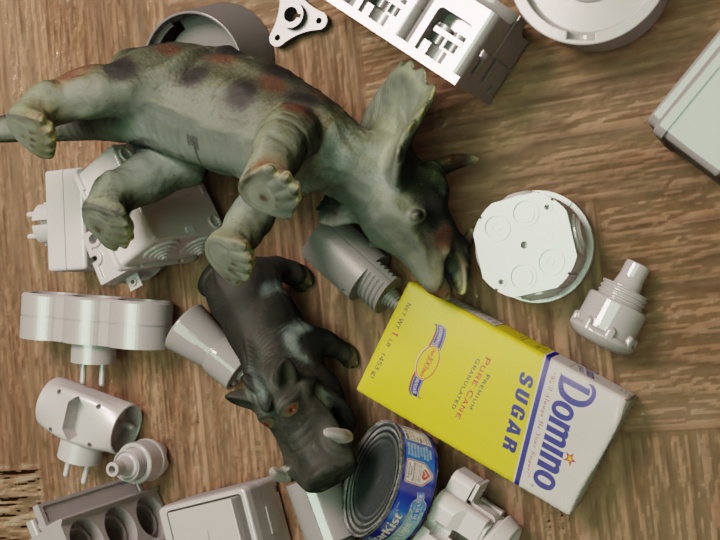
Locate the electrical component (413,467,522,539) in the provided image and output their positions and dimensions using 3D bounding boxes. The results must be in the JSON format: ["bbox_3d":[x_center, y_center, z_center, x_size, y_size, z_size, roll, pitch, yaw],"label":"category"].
[{"bbox_3d":[0.078,0.189,0.766,0.057,0.058,0.078,31,101,22],"label":"electrical component"}]

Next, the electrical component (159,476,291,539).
[{"bbox_3d":[-0.112,0.205,0.840,0.096,0.061,0.061,-18,83,21],"label":"electrical component"}]

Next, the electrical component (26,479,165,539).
[{"bbox_3d":[-0.209,0.214,0.846,0.063,0.121,0.078,-30,79,22],"label":"electrical component"}]

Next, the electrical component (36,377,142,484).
[{"bbox_3d":[-0.230,0.138,0.897,0.077,0.043,0.079,16,96,21],"label":"electrical component"}]

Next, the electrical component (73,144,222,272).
[{"bbox_3d":[-0.162,-0.052,0.843,0.048,0.100,0.099,-33,78,31],"label":"electrical component"}]

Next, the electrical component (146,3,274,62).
[{"bbox_3d":[-0.121,-0.162,0.859,0.099,0.064,0.099,5,105,21],"label":"electrical component"}]

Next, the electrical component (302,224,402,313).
[{"bbox_3d":[0.000,0.000,0.806,0.081,0.043,0.043,42,104,17],"label":"electrical component"}]

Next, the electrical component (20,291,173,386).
[{"bbox_3d":[-0.220,0.059,0.889,0.138,0.052,0.073,4,91,22],"label":"electrical component"}]

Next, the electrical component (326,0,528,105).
[{"bbox_3d":[0.039,-0.189,0.767,0.150,0.089,0.061,37,103,18],"label":"electrical component"}]

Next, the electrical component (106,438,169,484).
[{"bbox_3d":[-0.183,0.156,0.868,0.035,0.061,0.035,0,90,22],"label":"electrical component"}]

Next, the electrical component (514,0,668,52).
[{"bbox_3d":[0.161,-0.201,0.734,0.108,0.060,0.108,0,89,22],"label":"electrical component"}]

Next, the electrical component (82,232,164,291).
[{"bbox_3d":[-0.188,-0.015,0.875,0.048,0.055,0.066,-27,80,19],"label":"electrical component"}]

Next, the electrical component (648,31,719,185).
[{"bbox_3d":[0.240,-0.113,0.676,0.056,0.109,0.108,41,104,14],"label":"electrical component"}]

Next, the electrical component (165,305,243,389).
[{"bbox_3d":[-0.116,0.064,0.854,0.065,0.044,0.044,37,103,13],"label":"electrical component"}]

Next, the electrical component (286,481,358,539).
[{"bbox_3d":[-0.022,0.194,0.813,0.043,0.043,0.081,-24,81,20],"label":"electrical component"}]

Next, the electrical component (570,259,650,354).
[{"bbox_3d":[0.176,0.023,0.735,0.048,0.048,0.062,28,93,20],"label":"electrical component"}]

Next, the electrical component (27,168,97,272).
[{"bbox_3d":[-0.249,-0.040,0.905,0.076,0.047,0.083,-3,88,22],"label":"electrical component"}]

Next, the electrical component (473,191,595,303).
[{"bbox_3d":[0.121,-0.017,0.754,0.080,0.051,0.080,0,89,22],"label":"electrical component"}]
